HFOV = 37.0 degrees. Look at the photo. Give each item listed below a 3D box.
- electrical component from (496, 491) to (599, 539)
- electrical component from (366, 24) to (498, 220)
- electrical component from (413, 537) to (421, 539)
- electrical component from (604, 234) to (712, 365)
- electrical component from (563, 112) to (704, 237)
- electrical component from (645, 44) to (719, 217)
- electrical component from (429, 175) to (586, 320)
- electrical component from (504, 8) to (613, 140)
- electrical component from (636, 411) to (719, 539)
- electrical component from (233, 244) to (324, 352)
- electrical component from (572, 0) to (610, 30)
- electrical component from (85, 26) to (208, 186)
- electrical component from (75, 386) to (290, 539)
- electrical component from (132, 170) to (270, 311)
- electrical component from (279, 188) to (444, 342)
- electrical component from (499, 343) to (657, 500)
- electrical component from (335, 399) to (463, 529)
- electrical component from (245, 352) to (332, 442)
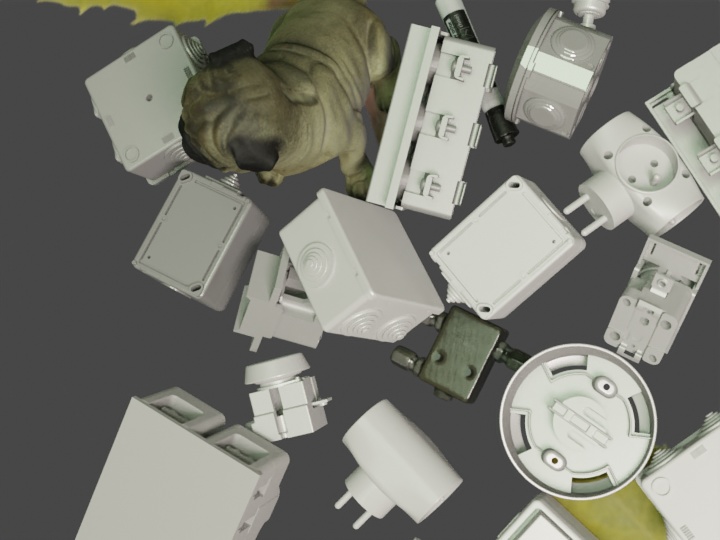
[{"bbox_3d":[0.132,0.200,0.699,0.096,0.061,0.061,42,96,16],"label":"electrical component"},{"bbox_3d":[0.051,-0.099,0.739,0.063,0.079,0.121,15,97,5],"label":"electrical component"},{"bbox_3d":[0.019,0.218,0.739,0.040,0.040,0.078,39,95,16],"label":"electrical component"},{"bbox_3d":[0.189,0.023,0.695,0.042,0.064,0.081,26,133,18],"label":"electrical component"},{"bbox_3d":[0.174,-0.053,0.719,0.079,0.044,0.077,-35,76,-7],"label":"electrical component"},{"bbox_3d":[0.252,-0.083,0.696,0.079,0.063,0.121,-32,77,10],"label":"electrical component"},{"bbox_3d":[0.098,-0.010,0.735,0.096,0.061,0.061,-43,75,15],"label":"electrical component"},{"bbox_3d":[0.133,-0.132,0.727,0.051,0.080,0.080,24,91,11],"label":"electrical component"},{"bbox_3d":[0.237,0.144,0.682,0.100,0.048,0.099,-38,76,8],"label":"electrical component"},{"bbox_3d":[-0.051,0.024,0.764,0.064,0.081,0.042,17,51,-8],"label":"electrical component"},{"bbox_3d":[0.163,-0.205,0.746,0.040,0.040,0.078,8,86,16],"label":"electrical component"},{"bbox_3d":[-0.151,-0.126,0.820,0.100,0.048,0.099,-30,78,11],"label":"electrical component"},{"bbox_3d":[-0.135,0.189,0.758,0.105,0.060,0.186,28,104,17],"label":"electrical component"},{"bbox_3d":[-0.111,-0.026,0.795,0.062,0.061,0.096,25,83,17],"label":"electrical component"},{"bbox_3d":[0.000,0.000,0.734,0.048,0.100,0.099,-39,61,25],"label":"electrical component"},{"bbox_3d":[0.142,0.099,0.702,0.099,0.064,0.099,-2,81,10],"label":"electrical component"},{"bbox_3d":[0.017,0.144,0.746,0.079,0.044,0.077,-46,75,6],"label":"electrical component"},{"bbox_3d":[-0.055,0.091,0.772,0.066,0.048,0.055,-15,88,14],"label":"electrical component"}]
